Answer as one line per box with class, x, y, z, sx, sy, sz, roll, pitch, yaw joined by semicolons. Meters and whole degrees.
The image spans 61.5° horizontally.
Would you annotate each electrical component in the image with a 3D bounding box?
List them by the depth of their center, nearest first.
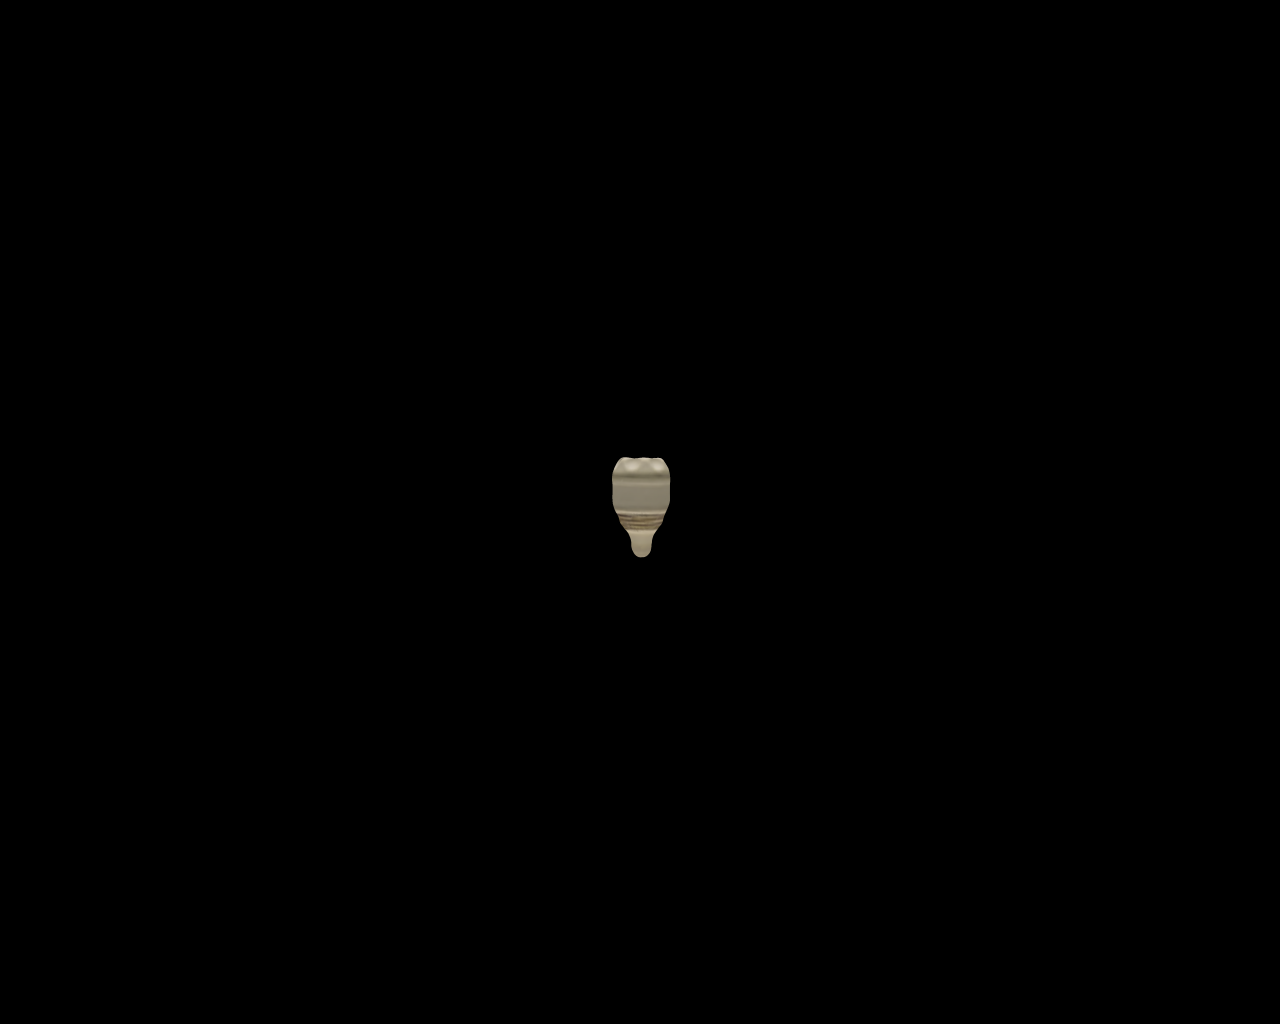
electrical component;0.001;-0.003;0.650;0.035;0.061;0.035;0;3;0
